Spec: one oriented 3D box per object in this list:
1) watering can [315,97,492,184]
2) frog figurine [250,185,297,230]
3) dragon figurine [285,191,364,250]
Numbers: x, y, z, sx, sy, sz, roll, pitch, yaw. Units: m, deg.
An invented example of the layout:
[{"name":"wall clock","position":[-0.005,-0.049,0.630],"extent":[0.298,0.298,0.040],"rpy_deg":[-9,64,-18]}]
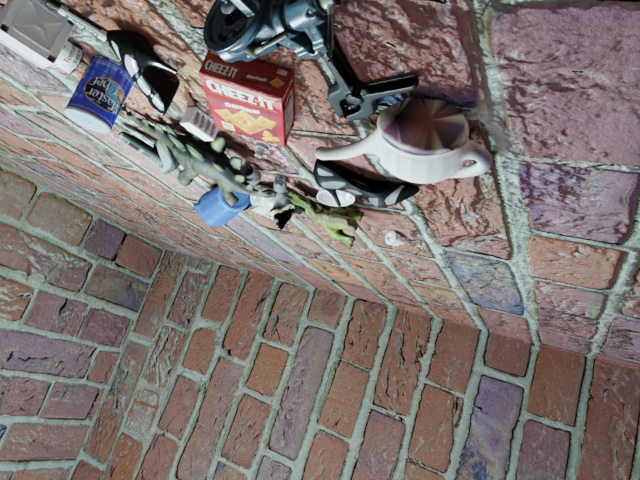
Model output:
[{"name":"watering can","position":[0.143,-0.173,0.953],"extent":[0.348,0.105,0.221],"rpy_deg":[8,165,11]},{"name":"frog figurine","position":[-0.150,-0.130,1.618],"extent":[0.162,0.122,0.136],"rpy_deg":[52,-168,28]},{"name":"dragon figurine","position":[0.005,-0.075,1.494],"extent":[0.243,0.122,0.408],"rpy_deg":[24,178,5]}]
